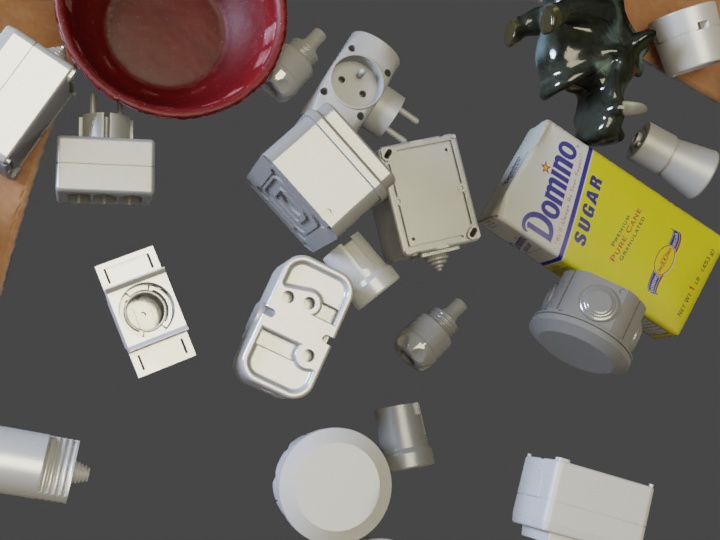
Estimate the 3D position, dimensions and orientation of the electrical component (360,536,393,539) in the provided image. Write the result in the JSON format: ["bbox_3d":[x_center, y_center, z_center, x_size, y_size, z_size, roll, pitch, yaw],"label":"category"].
[{"bbox_3d":[0.008,0.229,0.763,0.080,0.051,0.080,2,83,-14],"label":"electrical component"}]

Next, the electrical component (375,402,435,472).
[{"bbox_3d":[0.031,0.123,0.788,0.040,0.040,0.046,-7,80,-15],"label":"electrical component"}]

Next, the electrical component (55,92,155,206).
[{"bbox_3d":[-0.178,-0.087,0.754,0.066,0.047,0.076,1,83,-15],"label":"electrical component"}]

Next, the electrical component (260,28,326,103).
[{"bbox_3d":[-0.048,-0.156,0.803,0.035,0.035,0.061,42,73,-7],"label":"electrical component"}]

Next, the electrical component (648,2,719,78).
[{"bbox_3d":[0.270,-0.188,0.881,0.055,0.055,0.047,-18,92,-16],"label":"electrical component"}]

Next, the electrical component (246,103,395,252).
[{"bbox_3d":[-0.029,-0.063,0.756,0.057,0.113,0.078,-43,95,-12],"label":"electrical component"}]

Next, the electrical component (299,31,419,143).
[{"bbox_3d":[0.007,-0.125,0.809,0.079,0.044,0.077,33,77,-9],"label":"electrical component"}]

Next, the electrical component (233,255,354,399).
[{"bbox_3d":[-0.049,0.042,0.766,0.054,0.059,0.095,26,78,-10],"label":"electrical component"}]

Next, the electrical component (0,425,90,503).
[{"bbox_3d":[-0.222,0.130,0.718,0.081,0.043,0.043,13,80,-13],"label":"electrical component"}]

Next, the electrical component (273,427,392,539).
[{"bbox_3d":[-0.022,0.152,0.764,0.080,0.051,0.080,2,83,-15],"label":"electrical component"}]

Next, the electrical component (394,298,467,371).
[{"bbox_3d":[0.056,0.045,0.806,0.061,0.035,0.035,-43,95,-18],"label":"electrical component"}]

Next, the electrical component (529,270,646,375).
[{"bbox_3d":[0.173,0.041,0.815,0.080,0.080,0.051,33,71,-9],"label":"electrical component"}]

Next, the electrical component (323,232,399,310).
[{"bbox_3d":[0.000,0.000,0.795,0.040,0.040,0.046,-38,88,-16],"label":"electrical component"}]

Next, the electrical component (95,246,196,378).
[{"bbox_3d":[-0.149,0.030,0.739,0.042,0.064,0.081,-21,89,-17],"label":"electrical component"}]

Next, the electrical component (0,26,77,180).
[{"bbox_3d":[-0.238,-0.120,0.735,0.061,0.062,0.096,34,76,-9],"label":"electrical component"}]

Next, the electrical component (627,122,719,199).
[{"bbox_3d":[0.251,-0.091,0.871,0.065,0.044,0.044,27,77,-5],"label":"electrical component"}]

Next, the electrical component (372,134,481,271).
[{"bbox_3d":[0.045,-0.045,0.800,0.062,0.061,0.096,-13,87,-16],"label":"electrical component"}]

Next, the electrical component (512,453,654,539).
[{"bbox_3d":[0.171,0.180,0.806,0.096,0.062,0.061,18,79,-12],"label":"electrical component"}]
